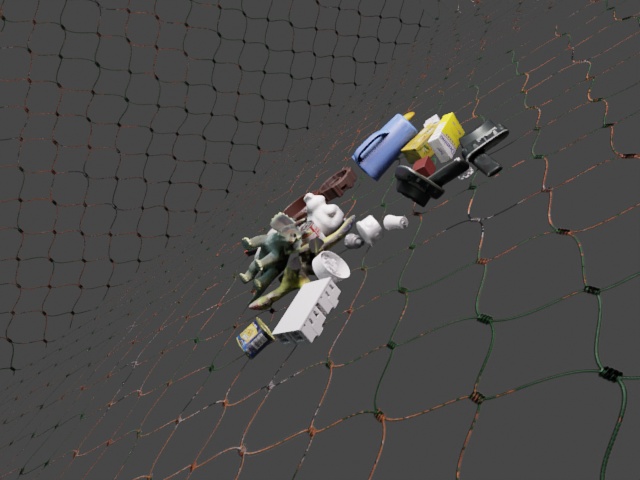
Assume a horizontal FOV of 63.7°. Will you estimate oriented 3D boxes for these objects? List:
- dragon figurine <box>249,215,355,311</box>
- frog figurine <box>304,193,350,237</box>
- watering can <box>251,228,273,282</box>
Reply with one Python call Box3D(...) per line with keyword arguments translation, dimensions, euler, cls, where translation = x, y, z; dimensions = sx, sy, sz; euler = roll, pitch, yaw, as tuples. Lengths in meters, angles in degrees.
Box3D(translation=(-0.059, 0.079, 1.612), dimensions=(0.416, 0.121, 0.241), euler=(-45, 12, -27), cls="dragon figurine")
Box3D(translation=(0.005, -0.089, 1.772), dimensions=(0.136, 0.157, 0.125), euler=(-18, 29, 46), cls="frog figurine")
Box3D(translation=(-0.145, 0.015, 1.826), dimensions=(0.341, 0.103, 0.229), euler=(-49, 11, 37), cls="watering can")
